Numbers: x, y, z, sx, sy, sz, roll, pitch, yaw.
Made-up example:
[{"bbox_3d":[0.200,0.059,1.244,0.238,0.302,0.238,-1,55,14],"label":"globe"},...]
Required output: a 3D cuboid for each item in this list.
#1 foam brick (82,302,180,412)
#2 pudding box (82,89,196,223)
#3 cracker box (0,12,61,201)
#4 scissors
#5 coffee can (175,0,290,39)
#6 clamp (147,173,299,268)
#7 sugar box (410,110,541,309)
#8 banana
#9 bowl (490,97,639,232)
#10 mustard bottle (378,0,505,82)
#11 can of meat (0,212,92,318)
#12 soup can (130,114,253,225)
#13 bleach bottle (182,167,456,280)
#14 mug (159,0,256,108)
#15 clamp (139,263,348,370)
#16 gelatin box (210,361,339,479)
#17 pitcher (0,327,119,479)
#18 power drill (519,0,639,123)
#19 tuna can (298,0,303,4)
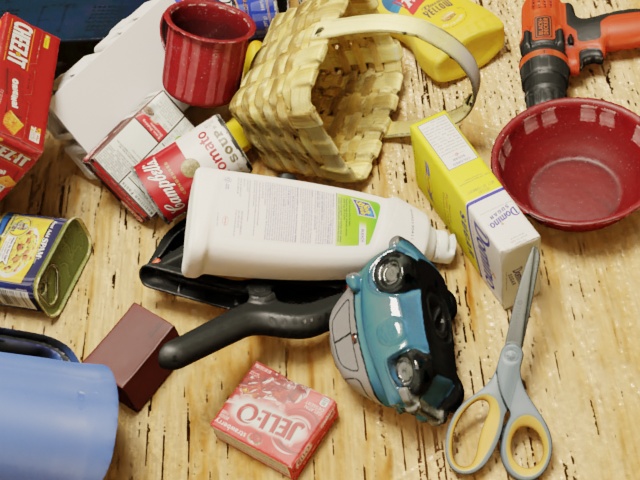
[{"bbox_3d":[-0.169,0.108,0.984,0.053,0.051,0.078,27,63,26],"label":"foam brick"},{"bbox_3d":[-0.176,-0.087,1.107,0.113,0.090,0.039,-49,21,-22],"label":"pudding box"},{"bbox_3d":[-0.356,-0.104,1.094,0.214,0.072,0.164,-38,41,36],"label":"cracker box"},{"bbox_3d":[0.175,0.113,0.895,0.096,0.016,0.201,28,84,15],"label":"scissors"},{"bbox_3d":[-0.112,-0.280,1.230,0.140,0.103,0.103,-4,53,8],"label":"coffee can"},{"bbox_3d":[-0.098,-0.017,1.053,0.171,0.039,0.120,-51,27,-21],"label":"clamp"},{"bbox_3d":[0.144,-0.029,0.999,0.048,0.093,0.176,-23,52,-6],"label":"sugar box"},{"bbox_3d":[-0.083,-0.142,1.147,0.037,0.069,0.197,-24,26,40],"label":"banana"},{"bbox_3d":[0.246,-0.062,1.027,0.162,0.055,0.162,-5,53,7],"label":"bowl"},{"bbox_3d":[0.115,-0.260,1.199,0.096,0.058,0.192,-31,54,-10],"label":"mustard bottle"},{"bbox_3d":[-0.290,0.022,1.069,0.084,0.057,0.102,7,55,19],"label":"can of meat"},{"bbox_3d":[-0.126,-0.070,1.051,0.102,0.068,0.068,-32,54,-2],"label":"soup can"},{"bbox_3d":[0.003,-0.001,0.989,0.250,0.068,0.102,8,62,-10],"label":"bleach bottle"},{"bbox_3d":[-0.126,-0.195,1.098,0.117,0.082,0.093,36,41,28],"label":"mug"},{"bbox_3d":[-0.059,0.066,0.964,0.210,0.036,0.164,0,27,-9],"label":"clamp"},{"bbox_3d":[-0.039,0.157,0.935,0.089,0.030,0.073,23,61,26],"label":"gelatin box"},{"bbox_3d":[-0.297,0.138,0.865,0.149,0.242,0.145,1,77,61],"label":"pitcher"},{"bbox_3d":[0.302,-0.192,1.112,0.188,0.057,0.184,-1,55,10],"label":"power drill"},{"bbox_3d":[0.017,-0.283,1.250,0.086,0.034,0.086,-5,53,7],"label":"tuna can"}]
